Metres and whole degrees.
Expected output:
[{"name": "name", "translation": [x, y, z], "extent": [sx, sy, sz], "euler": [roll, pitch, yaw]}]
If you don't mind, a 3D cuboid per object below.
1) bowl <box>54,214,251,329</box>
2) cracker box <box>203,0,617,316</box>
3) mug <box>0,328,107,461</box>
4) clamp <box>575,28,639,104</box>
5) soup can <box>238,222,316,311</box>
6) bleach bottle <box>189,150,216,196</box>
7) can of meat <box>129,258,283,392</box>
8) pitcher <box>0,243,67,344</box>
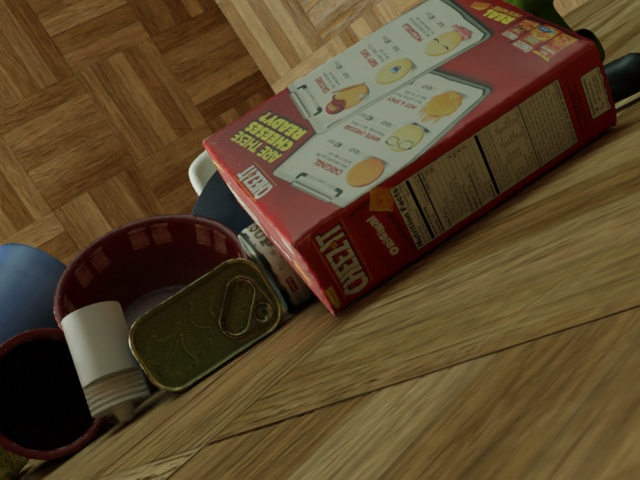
[{"name": "bowl", "translation": [-0.130, 0.051, 0.867], "extent": [0.162, 0.055, 0.162], "euler": [-6, 43, 5]}, {"name": "cracker box", "translation": [0.052, -0.067, 0.680], "extent": [0.213, 0.072, 0.164], "euler": [-34, 35, -6]}, {"name": "mug", "translation": [-0.194, 0.116, 0.794], "extent": [0.117, 0.093, 0.082], "euler": [-3, -11, -18]}, {"name": "clamp", "translation": [0.137, -0.083, 0.782], "extent": [0.210, 0.036, 0.164], "euler": [-35, 13, 17]}, {"name": "soup can", "translation": [0.002, -0.005, 0.757], "extent": [0.102, 0.068, 0.068], "euler": [-34, 5, -8]}, {"name": "bleach bottle", "translation": [-0.084, -0.058, 1.168], "extent": [0.102, 0.068, 0.251], "euler": [-40, -4, -8]}, {"name": "can of meat", "translation": [-0.080, 0.058, 0.751], "extent": [0.102, 0.057, 0.084], "euler": [-33, 2, -6]}, {"name": "pitcher", "translation": [-0.333, 0.130, 1.082], "extent": [0.149, 0.145, 0.242], "euler": [-27, 25, 46]}]
